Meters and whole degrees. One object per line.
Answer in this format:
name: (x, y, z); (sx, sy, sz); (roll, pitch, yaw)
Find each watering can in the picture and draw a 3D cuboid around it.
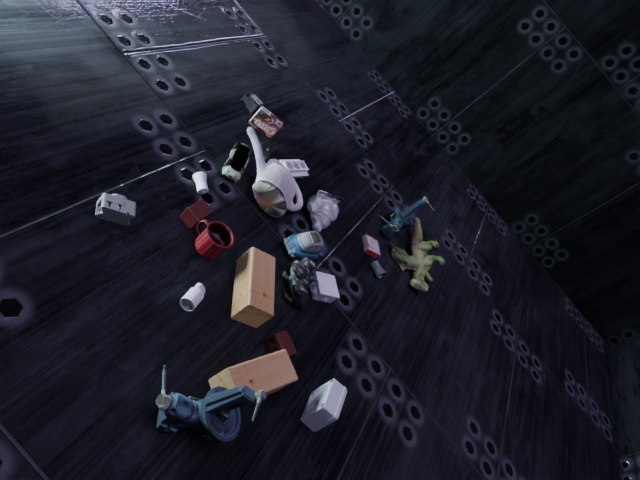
watering can: (-0.180, -0.225, 1.839); (0.343, 0.103, 0.229); (51, 32, -21)

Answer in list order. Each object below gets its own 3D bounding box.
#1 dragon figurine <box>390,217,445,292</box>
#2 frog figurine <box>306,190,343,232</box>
dragon figurine: (0.413, 0.055, 2.281); (0.242, 0.120, 0.419); (10, 49, -34)
frog figurine: (0.006, -0.100, 1.981); (0.136, 0.123, 0.161); (28, 75, -44)
